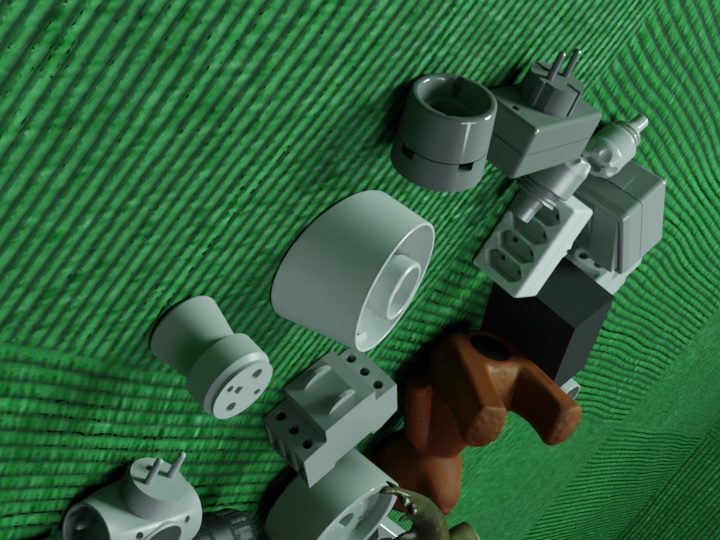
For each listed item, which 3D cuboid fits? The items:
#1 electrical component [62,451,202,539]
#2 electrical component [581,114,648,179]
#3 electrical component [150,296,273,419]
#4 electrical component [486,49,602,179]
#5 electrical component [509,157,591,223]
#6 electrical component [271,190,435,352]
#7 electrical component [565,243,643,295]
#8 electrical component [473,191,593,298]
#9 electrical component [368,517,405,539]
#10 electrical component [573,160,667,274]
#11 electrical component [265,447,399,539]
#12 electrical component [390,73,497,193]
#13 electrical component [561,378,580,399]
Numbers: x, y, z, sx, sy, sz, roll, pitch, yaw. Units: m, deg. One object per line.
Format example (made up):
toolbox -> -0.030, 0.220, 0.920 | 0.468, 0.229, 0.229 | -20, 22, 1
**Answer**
electrical component -> -0.131, 0.142, 0.656 | 0.077, 0.044, 0.079 | -5, 132, -55
electrical component -> 0.204, -0.101, 0.849 | 0.061, 0.035, 0.035 | -41, 154, -19
electrical component -> -0.081, 0.048, 0.587 | 0.045, 0.055, 0.045 | -36, 153, -22
electrical component -> 0.118, -0.108, 0.689 | 0.083, 0.047, 0.075 | -19, 143, -46
electrical component -> 0.134, -0.063, 0.782 | 0.062, 0.043, 0.043 | -53, 154, 13
electrical component -> 0.000, 0.000, 0.665 | 0.099, 0.064, 0.099 | -51, 159, -28
electrical component -> 0.211, -0.008, 0.969 | 0.095, 0.054, 0.059 | -39, 154, -17
electrical component -> 0.143, -0.026, 0.847 | 0.076, 0.047, 0.083 | -2, 129, -57
electrical component -> 0.019, 0.261, 1.041 | 0.047, 0.083, 0.075 | -49, -167, 3
electrical component -> 0.211, -0.043, 0.898 | 0.061, 0.062, 0.096 | -40, 147, -16
electrical component -> -0.028, 0.190, 0.869 | 0.108, 0.060, 0.108 | -37, 153, -22
electrical component -> 0.049, -0.079, 0.613 | 0.055, 0.055, 0.047 | -27, 144, -37
electrical component -> 0.157, 0.103, 1.018 | 0.079, 0.077, 0.044 | -7, 134, -53
